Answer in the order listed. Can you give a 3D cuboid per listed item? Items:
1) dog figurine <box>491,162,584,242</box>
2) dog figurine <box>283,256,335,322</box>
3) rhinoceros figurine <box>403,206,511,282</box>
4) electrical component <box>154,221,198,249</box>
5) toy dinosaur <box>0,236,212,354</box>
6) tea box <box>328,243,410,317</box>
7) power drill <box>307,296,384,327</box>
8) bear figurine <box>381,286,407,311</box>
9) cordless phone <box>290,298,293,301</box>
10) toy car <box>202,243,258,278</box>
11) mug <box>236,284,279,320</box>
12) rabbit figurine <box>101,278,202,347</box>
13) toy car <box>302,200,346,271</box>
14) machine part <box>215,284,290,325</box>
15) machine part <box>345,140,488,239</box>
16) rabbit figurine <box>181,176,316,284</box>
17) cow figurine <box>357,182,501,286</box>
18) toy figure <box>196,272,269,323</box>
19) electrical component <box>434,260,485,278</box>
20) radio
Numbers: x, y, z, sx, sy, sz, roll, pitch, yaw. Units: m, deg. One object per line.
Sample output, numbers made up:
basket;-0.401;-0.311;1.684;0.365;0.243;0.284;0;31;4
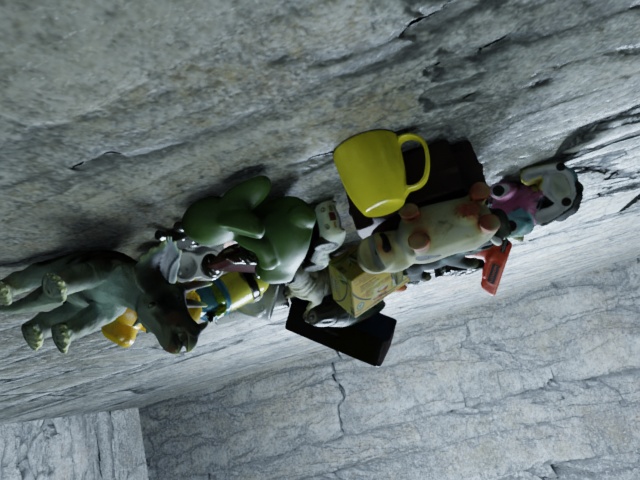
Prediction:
dog figurine;0.400;-0.059;1.040;0.192;0.108;0.219;-23;166;15
dog figurine;-0.005;0.059;1.096;0.172;0.121;0.190;-44;154;-24
rhinoceros figurine;0.204;0.003;0.845;0.190;0.073;0.112;-22;151;27
electrical component;-0.206;-0.006;0.822;0.063;0.021;0.094;-21;162;17
toy dinosaur;-0.325;0.066;0.767;0.405;0.131;0.192;4;-161;40
tea box;0.103;0.048;0.956;0.170;0.068;0.098;-28;133;-24
power drill;0.086;0.084;1.077;0.232;0.086;0.207;12;105;-57
bear figurine;0.161;0.101;1.287;0.195;0.132;0.120;18;106;-50
cordless phone;0.010;0.112;1.316;0.146;0.089;0.184;-8;150;-22
toy car;-0.112;0.030;0.888;0.089;0.053;0.202;-16;168;25
mug;-0.149;0.125;1.129;0.107;0.109;0.080;13;120;4
rabbit figurine;-0.267;0.111;0.904;0.173;0.121;0.162;7;-157;28
toy car;-0.002;-0.003;0.915;0.056;0.073;0.201;-11;162;-15
machine part;-0.158;0.136;1.214;0.243;0.079;0.079;-13;163;-6
machine part;0.150;-0.066;0.830;0.201;0.087;0.201;-19;164;12
rabbit figurine;-0.101;-0.014;0.735;0.170;0.121;0.159;7;162;-18
cow figurine;0.145;-0.002;0.751;0.195;0.085;0.127;-18;156;6
toy figure;-0.179;0.102;1.033;0.180;0.082;0.089;-20;174;-33
electrical component;0.302;0.019;1.174;0.134;0.115;0.058;-5;164;-31
radio;0.051;0.188;1.201;0.230;0.073;0.131;21;-162;16
